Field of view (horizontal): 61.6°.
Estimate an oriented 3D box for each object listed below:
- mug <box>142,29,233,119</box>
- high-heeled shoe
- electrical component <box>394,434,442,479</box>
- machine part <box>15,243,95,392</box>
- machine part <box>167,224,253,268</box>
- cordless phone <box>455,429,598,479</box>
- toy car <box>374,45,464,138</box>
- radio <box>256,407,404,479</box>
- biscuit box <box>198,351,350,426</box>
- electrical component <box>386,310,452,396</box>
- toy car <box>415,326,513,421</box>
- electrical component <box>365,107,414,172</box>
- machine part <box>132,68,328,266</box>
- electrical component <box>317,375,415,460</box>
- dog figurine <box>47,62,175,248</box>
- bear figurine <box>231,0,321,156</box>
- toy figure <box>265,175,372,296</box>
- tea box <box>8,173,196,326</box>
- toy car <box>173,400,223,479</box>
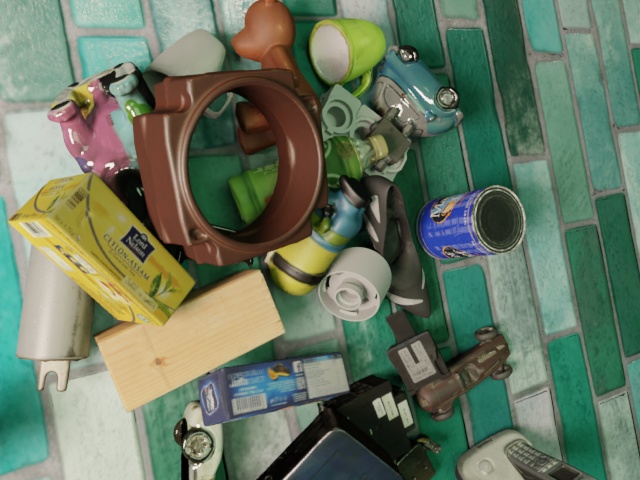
[{"bbox_3d":[-0.162,-0.220,0.713,0.109,0.081,0.107,32,64,-14],"label":"mug"},{"bbox_3d":[0.125,0.015,0.786,0.086,0.145,0.248,-41,100,-21],"label":"high-heeled shoe"},{"bbox_3d":[0.140,0.343,0.816,0.102,0.045,0.078,-26,95,-25],"label":"electrical component"},{"bbox_3d":[-0.300,0.051,0.624,0.079,0.079,0.243,6,83,-24],"label":"machine part"},{"bbox_3d":[-0.152,0.001,0.715,0.139,0.039,0.084,13,75,-14],"label":"machine part"},{"bbox_3d":[0.315,0.373,0.818,0.146,0.184,0.088,-17,97,-25],"label":"cordless phone"},{"bbox_3d":[0.139,-0.217,0.841,0.103,0.109,0.161,-44,94,-4],"label":"toy car"},{"bbox_3d":[-0.015,0.342,0.695,0.131,0.073,0.229,45,85,-9],"label":"radio"},{"bbox_3d":[-0.055,0.188,0.693,0.202,0.063,0.059,4,65,-42],"label":"biscuit box"},{"bbox_3d":[0.140,0.164,0.812,0.075,0.047,0.119,-25,80,9],"label":"electrical component"},{"bbox_3d":[0.239,0.213,0.872,0.202,0.053,0.089,-23,91,-23],"label":"toy car"},{"bbox_3d":[0.098,-0.146,0.786,0.063,0.021,0.094,41,71,-15],"label":"electrical component"},{"bbox_3d":[-0.089,-0.084,0.598,0.201,0.087,0.201,-19,111,-39],"label":"machine part"},{"bbox_3d":[0.074,0.267,0.787,0.134,0.058,0.114,-18,95,-25],"label":"electrical component"},{"bbox_3d":[-0.223,-0.087,0.653,0.108,0.192,0.219,-24,120,-6],"label":"dog figurine"},{"bbox_3d":[-0.077,-0.236,0.733,0.132,0.120,0.195,-22,86,-10],"label":"bear figurine"},{"bbox_3d":[-0.004,-0.002,0.719,0.082,0.180,0.089,23,32,-42],"label":"toy figure"},{"bbox_3d":[-0.228,0.014,0.575,0.169,0.098,0.068,56,50,-35],"label":"tea box"},{"bbox_3d":[-0.151,0.304,0.670,0.056,0.073,0.201,2,84,-24],"label":"toy car"}]
